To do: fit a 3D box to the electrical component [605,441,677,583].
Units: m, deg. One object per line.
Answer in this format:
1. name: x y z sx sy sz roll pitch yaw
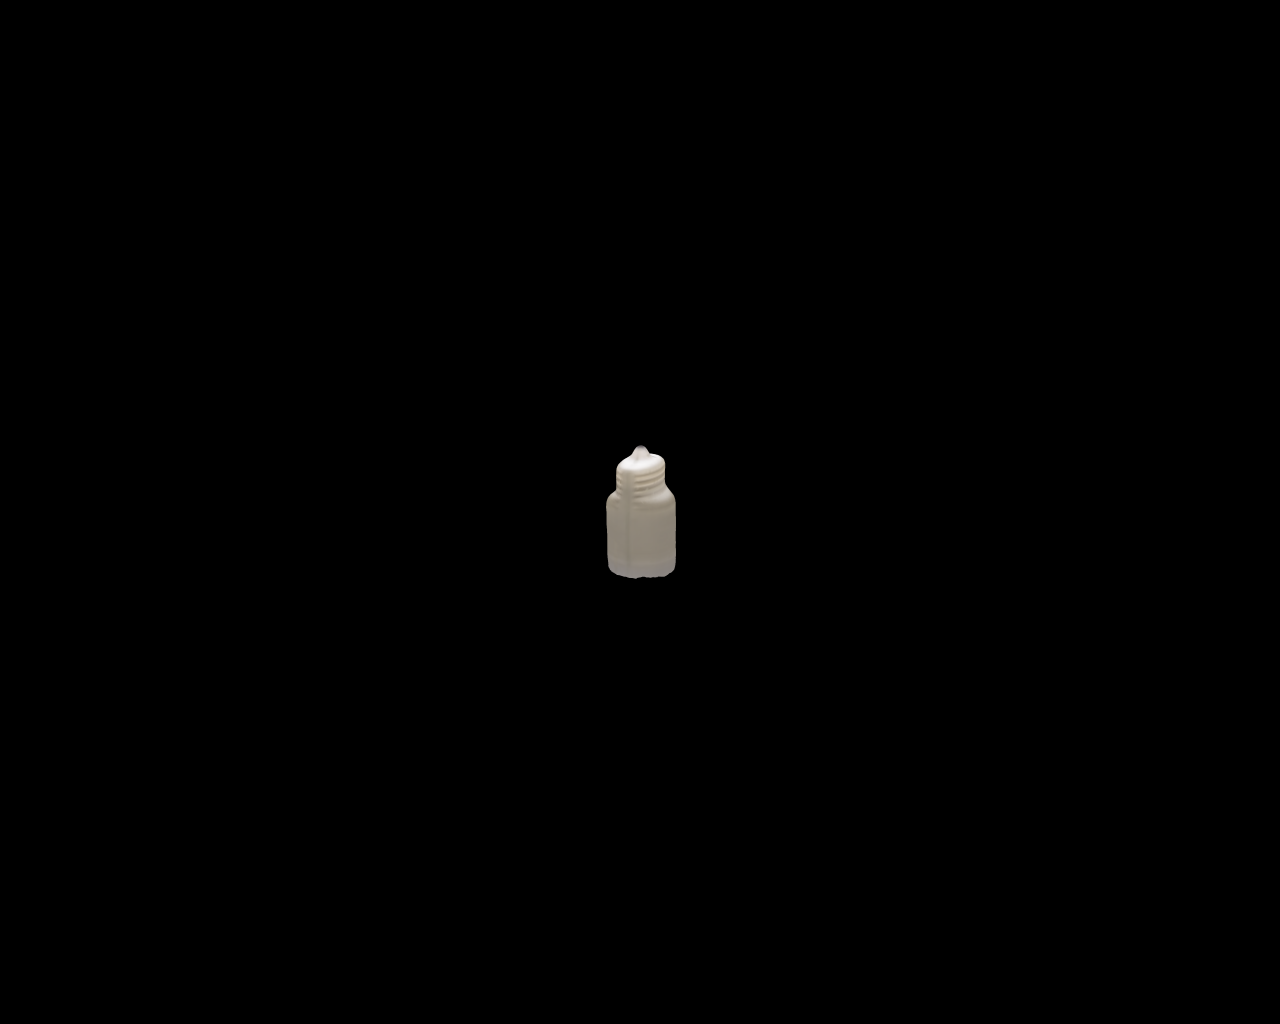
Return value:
1. electrical component: 0.001 -0.003 0.650 0.043 0.080 0.043 0 18 0
